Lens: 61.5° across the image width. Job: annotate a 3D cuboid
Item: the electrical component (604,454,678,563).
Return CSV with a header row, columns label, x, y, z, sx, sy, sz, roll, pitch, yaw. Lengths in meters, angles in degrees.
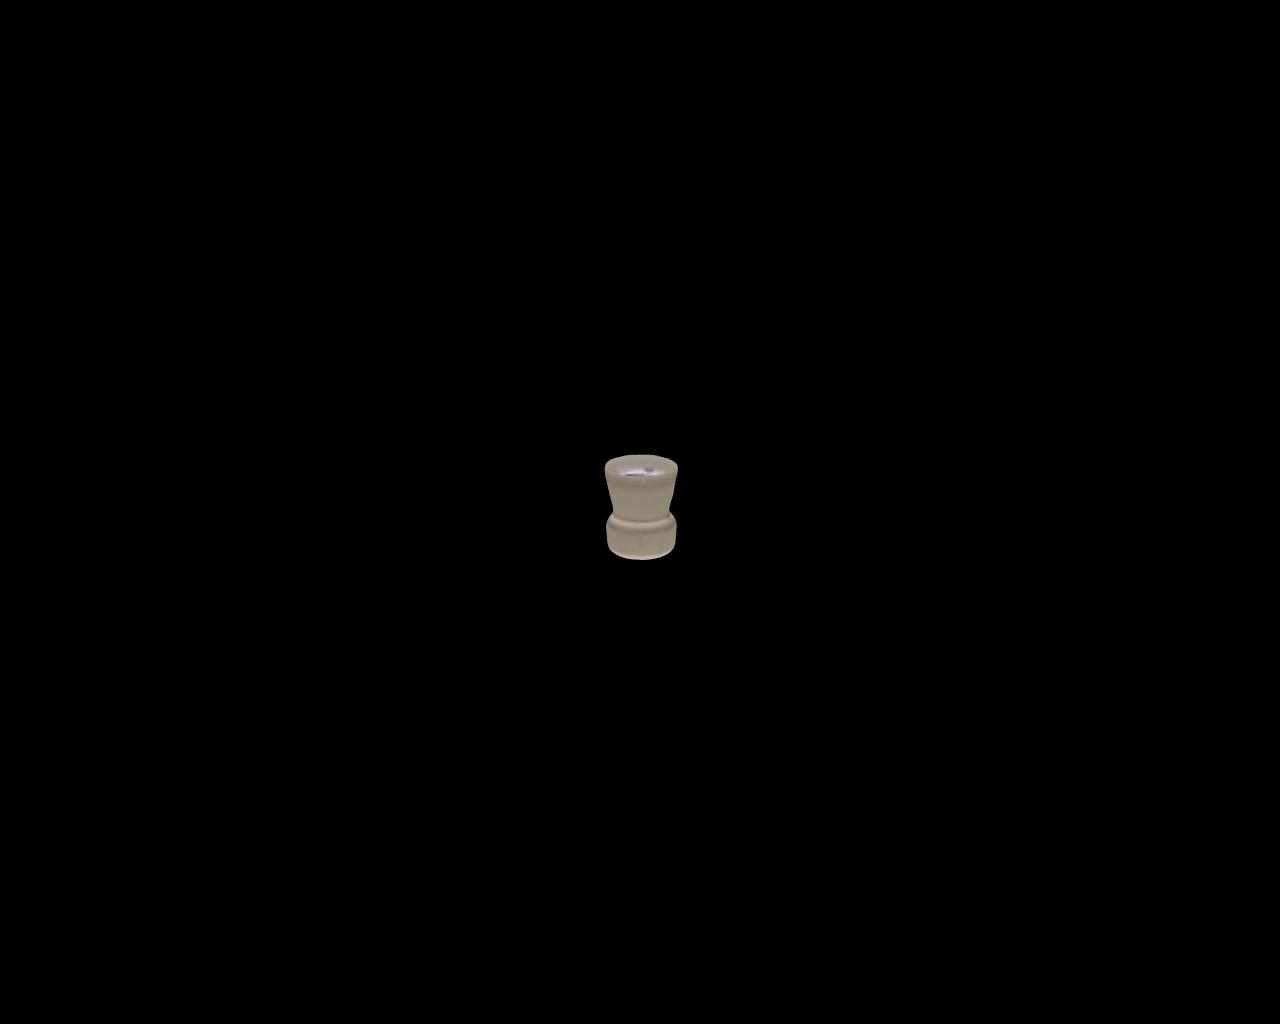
label,x,y,z,sx,sy,sz,roll,pitch,yaw
electrical component,0.001,-0.003,0.650,0.045,0.055,0.045,0,20,0
